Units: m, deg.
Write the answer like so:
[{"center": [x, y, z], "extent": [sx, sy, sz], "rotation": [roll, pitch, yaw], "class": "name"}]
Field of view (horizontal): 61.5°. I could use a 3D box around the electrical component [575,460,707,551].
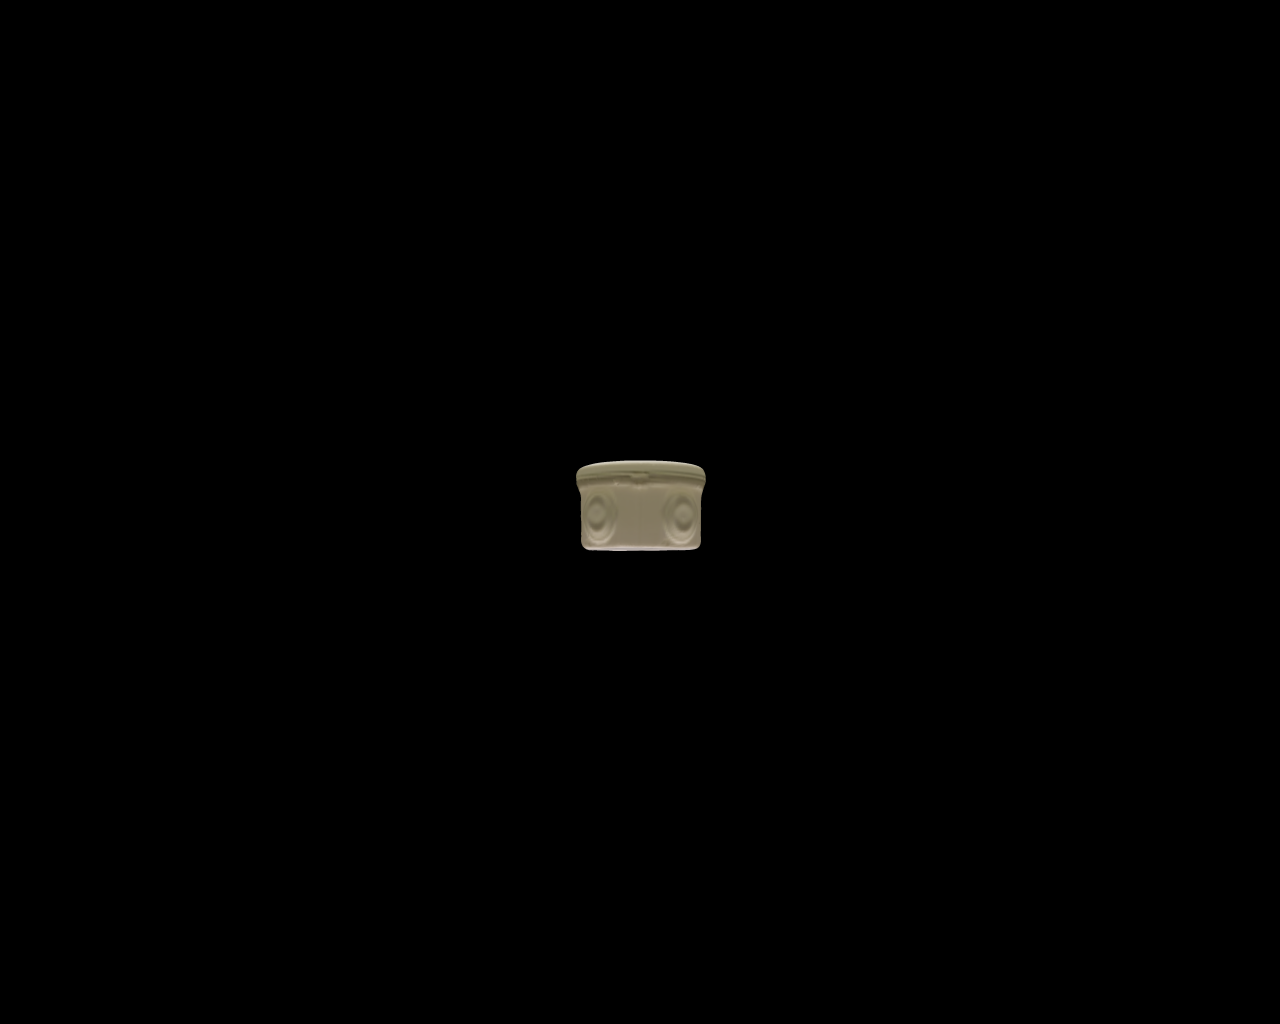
[{"center": [0.001, -0.003, 0.650], "extent": [0.080, 0.051, 0.080], "rotation": [0, -4, 0], "class": "electrical component"}]
